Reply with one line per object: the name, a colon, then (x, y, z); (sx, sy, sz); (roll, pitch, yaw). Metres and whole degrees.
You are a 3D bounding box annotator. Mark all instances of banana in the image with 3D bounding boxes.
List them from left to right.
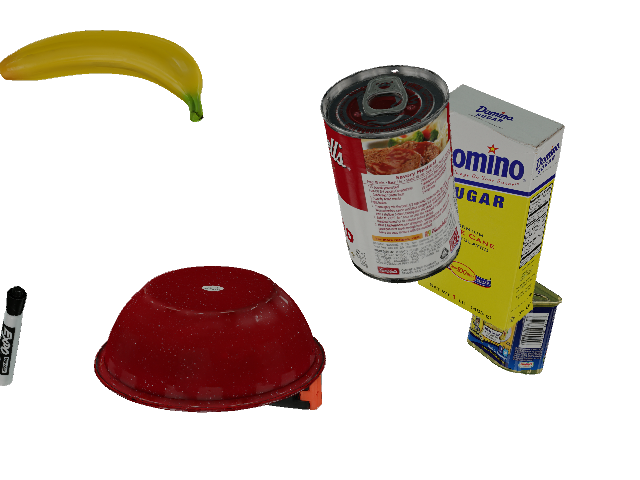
banana: (-0.178, -0.151, 0.909); (0.198, 0.069, 0.037); (13, -40, 18)

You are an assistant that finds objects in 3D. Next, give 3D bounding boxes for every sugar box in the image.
sugar box: (0.127, -0.023, 0.828); (0.093, 0.176, 0.048); (28, 47, 32)

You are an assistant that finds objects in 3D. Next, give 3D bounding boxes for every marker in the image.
marker: (-0.306, 0.094, 1.054); (0.020, 0.121, 0.020); (14, 33, -9)

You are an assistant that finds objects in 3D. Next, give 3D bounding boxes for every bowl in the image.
bowl: (-0.076, 0.058, 0.738); (0.162, 0.055, 0.162); (1, 18, -1)

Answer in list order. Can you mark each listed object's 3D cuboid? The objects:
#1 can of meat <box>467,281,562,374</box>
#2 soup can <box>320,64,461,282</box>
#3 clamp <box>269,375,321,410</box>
can of meat: (0.204, 0.085, 1.137); (0.057, 0.084, 0.102); (2, 18, -24)
soup can: (0.041, -0.036, 0.588); (0.068, 0.102, 0.068); (-7, 38, 6)
clamp: (-0.065, 0.105, 0.964); (0.210, 0.036, 0.164); (12, 22, 41)
